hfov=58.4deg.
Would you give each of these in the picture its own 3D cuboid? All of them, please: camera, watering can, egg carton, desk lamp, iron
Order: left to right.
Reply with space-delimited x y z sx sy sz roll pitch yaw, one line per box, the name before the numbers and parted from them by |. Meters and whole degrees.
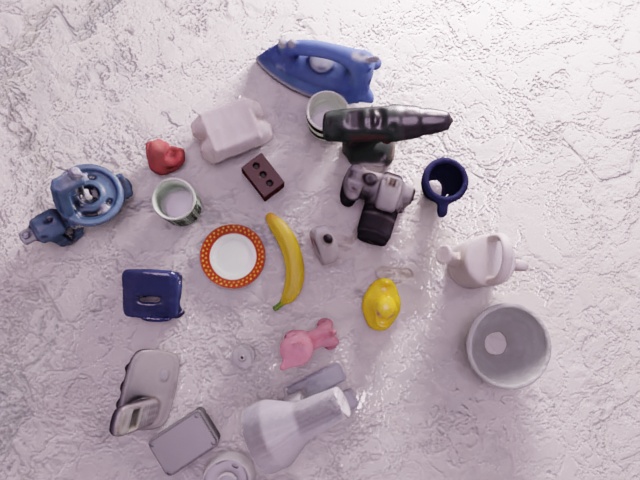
egg carton | -0.176 -0.220 1.144 0.150 0.069 0.107 -24 85 -7
desk lamp | -0.029 0.308 1.019 0.203 0.213 0.118 -26 85 -7
iron | -0.004 -0.357 1.137 0.258 0.141 0.119 12 82 -3
camera | 0.105 -0.066 1.131 0.143 0.100 0.137 17 82 -2
watering can | 0.309 0.041 1.086 0.173 0.194 0.101 -15 84 -6

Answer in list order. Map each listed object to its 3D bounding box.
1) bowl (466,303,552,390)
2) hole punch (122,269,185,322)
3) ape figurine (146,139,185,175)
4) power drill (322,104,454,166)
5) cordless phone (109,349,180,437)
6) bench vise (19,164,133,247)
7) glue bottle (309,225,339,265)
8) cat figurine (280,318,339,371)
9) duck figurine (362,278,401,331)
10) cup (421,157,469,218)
bowl | 0.361 0.207 1.130 0.167 0.074 0.167 1 83 -4
hole punch | -0.315 0.104 1.084 0.108 0.091 0.101 2 83 -4
ape figurine | -0.308 -0.169 1.117 0.078 0.092 0.076 39 82 1
power drill | 0.116 -0.203 1.094 0.229 0.208 0.076 -1 83 -4
cordless phone | -0.316 0.271 1.016 0.094 0.185 0.148 8 83 -3
bench vise | -0.445 -0.056 1.029 0.121 0.219 0.207 36 82 1
glue bottle | 0.010 0.004 1.079 0.037 0.173 0.078 -25 85 -6
cat figurine | -0.024 0.196 1.081 0.128 0.117 0.067 -22 85 -6
duck figurine | 0.125 0.126 1.116 0.077 0.086 0.105 10 82 -3
cup | 0.240 -0.097 1.147 0.091 0.095 0.118 5 83 -3
